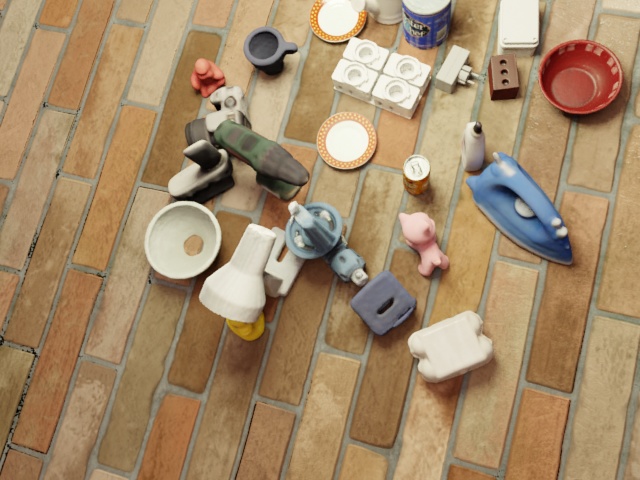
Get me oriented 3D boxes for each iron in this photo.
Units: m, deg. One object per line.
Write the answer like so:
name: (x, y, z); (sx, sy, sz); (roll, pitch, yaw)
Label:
iron: (0.402, -0.062, 1.090); (0.118, 0.141, 0.258); (-41, 76, 0)

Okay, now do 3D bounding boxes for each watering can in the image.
watering can: (0.140, -0.543, 1.201); (0.100, 0.194, 0.173); (23, 83, 13)

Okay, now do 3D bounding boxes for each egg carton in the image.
egg carton: (0.251, 0.207, 1.097); (0.150, 0.069, 0.107); (-24, 76, 4)

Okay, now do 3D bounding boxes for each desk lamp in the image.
desk lamp: (-0.124, 0.059, 1.112); (0.117, 0.214, 0.203); (27, 84, 13)

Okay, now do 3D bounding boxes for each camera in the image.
camera: (-0.225, -0.256, 1.249); (0.136, 0.101, 0.143); (-9, 77, 7)

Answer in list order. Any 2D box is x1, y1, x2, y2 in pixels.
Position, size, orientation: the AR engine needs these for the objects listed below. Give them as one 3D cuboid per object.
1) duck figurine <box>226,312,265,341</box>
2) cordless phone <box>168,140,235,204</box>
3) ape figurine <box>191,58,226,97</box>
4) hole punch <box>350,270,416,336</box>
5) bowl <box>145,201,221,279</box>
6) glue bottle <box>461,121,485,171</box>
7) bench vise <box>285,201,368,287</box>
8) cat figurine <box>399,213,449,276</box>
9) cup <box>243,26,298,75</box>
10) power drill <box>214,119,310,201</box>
duck figurine: (-0.161, 0.154, 1.164); (0.077, 0.086, 0.104); (-29, 76, 2)
cordless phone: (-0.265, -0.150, 1.190); (0.147, 0.185, 0.094); (-33, 75, 1)
ape figurine: (-0.255, -0.373, 1.281); (0.077, 0.092, 0.076); (5, 79, 10)
hole punch: (0.127, 0.125, 1.122); (0.108, 0.091, 0.101); (-43, 76, -1)
bowl: (-0.280, 0.006, 1.219); (0.167, 0.075, 0.167); (-2, 79, 9)
glue bottle: (0.300, -0.195, 1.116); (0.037, 0.173, 0.078); (-8, 77, 8)
bench vise: (0.016, -0.007, 1.099); (0.207, 0.220, 0.121); (27, 84, 13)
cat figurine: (0.204, 0.000, 1.121); (0.067, 0.118, 0.127); (-26, 76, 3)
cup: (-0.100, -0.408, 1.263); (0.117, 0.095, 0.092); (1, 79, 9)
power drill: (-0.099, -0.152, 1.153); (0.229, 0.208, 0.076); (32, 85, 14)
